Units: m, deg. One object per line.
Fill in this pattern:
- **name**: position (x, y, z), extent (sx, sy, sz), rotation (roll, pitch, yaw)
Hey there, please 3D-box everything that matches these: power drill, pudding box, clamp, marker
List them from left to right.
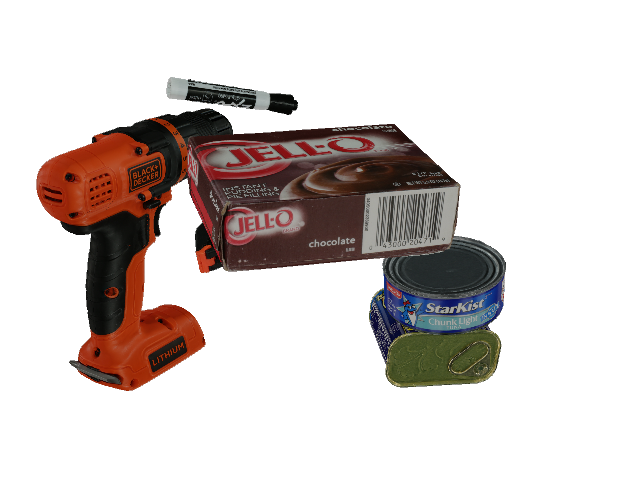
- **power drill**: position (-0.128, 0.003, 0.797), extent (0.057, 0.188, 0.184), rotation (14, 26, 33)
- **marker**: position (-0.078, -0.130, 0.966), extent (0.121, 0.020, 0.020), rotation (5, -2, -21)
- **clamp**: position (-0.079, -0.021, 1.213), extent (0.120, 0.039, 0.171), rotation (-2, 36, 25)
- **pudding box**: position (-0.002, -0.024, 0.513), extent (0.113, 0.039, 0.090), rotation (-3, 26, -16)

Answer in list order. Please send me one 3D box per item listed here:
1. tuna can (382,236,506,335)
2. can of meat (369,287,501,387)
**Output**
- **tuna can**: position (0.087, 0.031, 0.751), extent (0.086, 0.034, 0.086), rotation (-3, 28, 1)
- **can of meat**: position (0.099, 0.082, 0.958), extent (0.102, 0.057, 0.084), rotation (-2, 31, -11)
